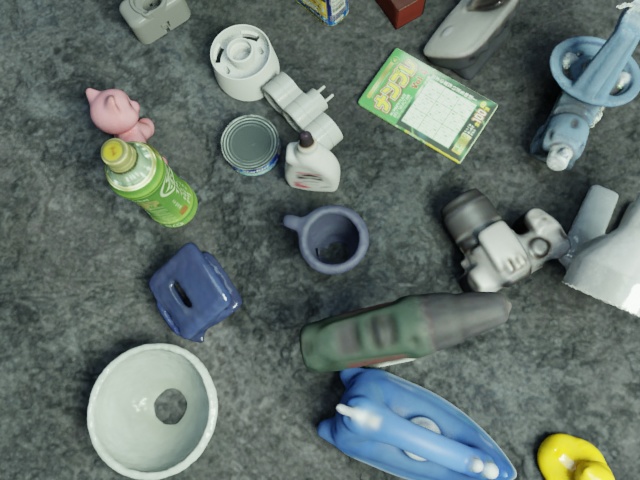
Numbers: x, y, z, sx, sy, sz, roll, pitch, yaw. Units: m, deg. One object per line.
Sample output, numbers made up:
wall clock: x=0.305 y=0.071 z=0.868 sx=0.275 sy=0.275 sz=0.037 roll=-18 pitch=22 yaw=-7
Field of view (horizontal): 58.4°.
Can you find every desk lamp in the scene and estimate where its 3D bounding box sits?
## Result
desk lamp: x=0.368 y=0.007 z=0.691 sx=0.118 sy=0.213 sz=0.203 roll=25 pitch=80 yaw=9

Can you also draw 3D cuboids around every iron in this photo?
iron: x=0.128 y=0.241 z=0.689 sx=0.258 sy=0.141 sz=0.119 roll=20 pitch=79 yaw=8

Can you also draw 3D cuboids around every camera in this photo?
camera: x=0.235 y=-0.008 z=0.760 sx=0.143 sy=0.101 sz=0.137 roll=-29 pitch=77 yaw=-3

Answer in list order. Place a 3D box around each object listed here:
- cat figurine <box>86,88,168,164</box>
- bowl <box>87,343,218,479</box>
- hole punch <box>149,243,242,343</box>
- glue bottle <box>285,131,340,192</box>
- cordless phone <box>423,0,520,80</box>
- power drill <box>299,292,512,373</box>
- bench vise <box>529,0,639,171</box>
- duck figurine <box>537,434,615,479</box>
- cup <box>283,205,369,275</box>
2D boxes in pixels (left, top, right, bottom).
cat figurine: x=-0.279 y=-0.158 z=0.814 sx=0.067 sy=0.118 sz=0.128 roll=-24 pitch=77 yaw=-2
bowl: x=-0.208 y=0.221 z=0.748 sx=0.167 sy=0.075 sz=0.167 roll=-1 pitch=77 yaw=3
hole punch: x=-0.172 y=0.073 z=0.770 sx=0.101 sy=0.091 sz=0.108 roll=-36 pitch=78 yaw=-5
glue bottle: x=-0.014 y=-0.107 z=0.759 sx=0.078 sy=0.173 sz=0.037 roll=3 pitch=78 yaw=4
cordless phone: x=0.219 y=-0.323 z=0.787 sx=0.094 sy=0.185 sz=0.148 roll=34 pitch=82 yaw=10
power drill: x=0.093 y=0.110 z=0.686 sx=0.229 sy=0.208 sz=0.075 roll=-13 pitch=77 yaw=1
bench vise: x=0.358 y=-0.192 z=0.732 sx=0.121 sy=0.220 sz=0.207 roll=6 pitch=78 yaw=5
duck figurine: x=0.321 y=0.285 z=0.697 sx=0.104 sy=0.086 sz=0.077 roll=41 pitch=83 yaw=11
cup: x=0.007 y=0.003 z=0.773 sx=0.117 sy=0.095 sz=0.092 roll=22 pitch=80 yaw=8
